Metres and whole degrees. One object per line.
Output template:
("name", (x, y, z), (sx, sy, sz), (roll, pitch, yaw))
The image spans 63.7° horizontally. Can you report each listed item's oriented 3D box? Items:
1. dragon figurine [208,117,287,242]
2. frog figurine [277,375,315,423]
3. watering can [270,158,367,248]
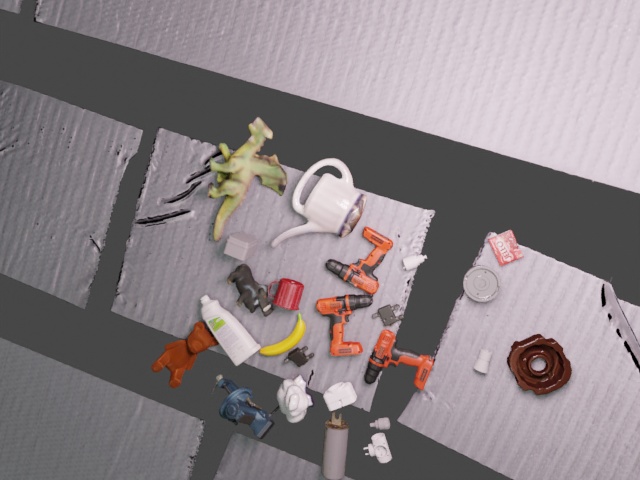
("dragon figurine", (-0.227, -0.190, 1.662), (0.243, 0.123, 0.406), (3, 103, 2))
("frog figurine", (-0.088, 0.513, 1.631), (0.122, 0.160, 0.137), (-3, 94, 12))
("watering can", (0.005, -0.081, 1.612), (0.225, 0.104, 0.346), (31, 97, 7))
